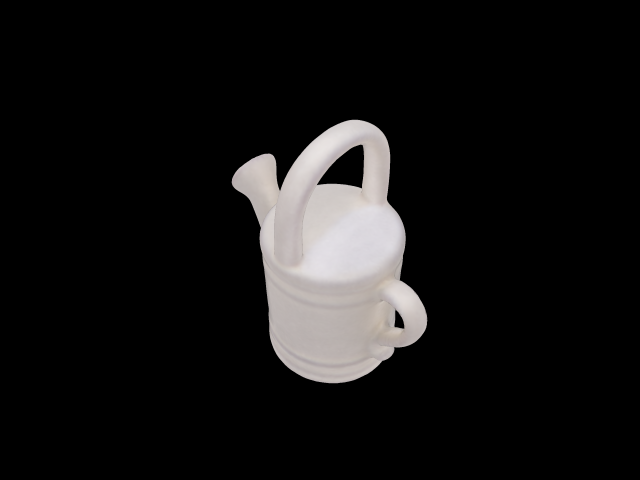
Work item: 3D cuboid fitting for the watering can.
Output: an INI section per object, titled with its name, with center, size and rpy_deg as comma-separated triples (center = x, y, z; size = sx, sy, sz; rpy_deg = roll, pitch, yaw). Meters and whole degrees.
[watering can]
center = 0.002, 0.003, 0.399
size = 0.172, 0.194, 0.101
rpy_deg = 19, 48, 18
